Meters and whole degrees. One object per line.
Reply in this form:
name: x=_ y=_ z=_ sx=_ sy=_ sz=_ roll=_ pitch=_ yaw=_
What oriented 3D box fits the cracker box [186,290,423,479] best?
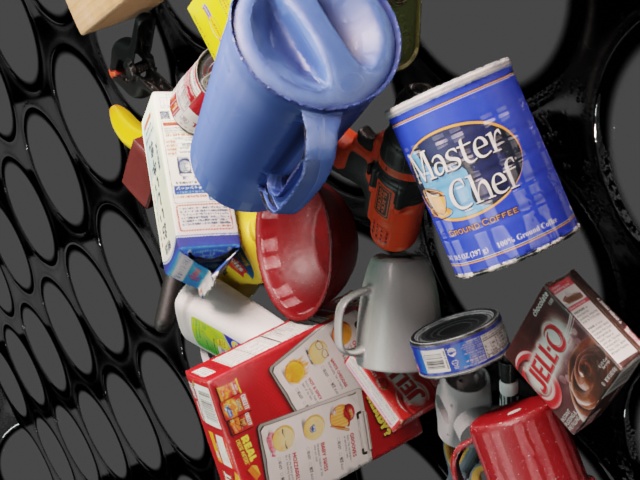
cracker box: x=-0.015 y=0.168 z=1.098 sx=0.072 sy=0.213 sz=0.164 roll=8 pitch=119 yaw=59

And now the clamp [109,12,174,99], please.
clamp: x=-0.217 y=-0.206 z=1.321 sx=0.172 sy=0.039 sz=0.120 roll=-7 pitch=100 yaw=66

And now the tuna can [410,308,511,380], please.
tuna can: x=0.123 y=0.091 z=0.945 sx=0.086 sy=0.086 sz=0.034 roll=-5 pitch=106 yaw=60

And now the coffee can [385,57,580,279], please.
coffee can: x=0.123 y=-0.054 z=0.814 sx=0.103 sy=0.102 sz=0.140 roll=-18 pitch=97 yaw=61

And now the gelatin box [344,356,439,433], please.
gelatin box: x=0.079 y=0.136 z=1.064 sx=0.089 sy=0.073 sz=0.030 roll=53 pitch=149 yaw=19

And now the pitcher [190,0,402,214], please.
pitcher: x=-0.035 y=-0.104 z=0.883 sx=0.145 sy=0.149 sz=0.243 roll=42 pitch=153 yaw=2

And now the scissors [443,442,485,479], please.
scissors: x=0.152 y=0.267 z=1.107 sx=0.096 sy=0.016 sz=0.202 roll=41 pitch=144 yaw=36

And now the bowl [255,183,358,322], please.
bowl: x=-0.007 y=0.001 z=1.095 sx=0.162 sy=0.055 sz=0.162 roll=13 pitch=105 yaw=59

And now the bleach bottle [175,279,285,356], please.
bleach bottle: x=-0.049 y=0.130 z=1.234 sx=0.251 sy=0.068 sz=0.102 roll=27 pitch=148 yaw=22

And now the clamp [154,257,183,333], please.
clamp: x=-0.175 y=0.003 z=1.345 sx=0.164 sy=0.036 sz=0.210 roll=-96 pitch=22 yaw=-53

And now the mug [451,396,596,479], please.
mug: x=0.170 y=0.189 z=0.928 sx=0.117 sy=0.093 sz=0.081 roll=-21 pitch=88 yaw=20

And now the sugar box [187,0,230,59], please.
sugar box: x=-0.068 y=-0.236 z=1.046 sx=0.093 sy=0.048 sz=0.176 roll=62 pitch=152 yaw=5

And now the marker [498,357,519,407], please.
marker: x=0.174 y=0.153 z=0.979 sx=0.020 sy=0.020 sz=0.121 roll=29 pitch=136 yaw=46

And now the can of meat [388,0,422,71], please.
can of meat: x=0.037 y=-0.200 z=0.892 sx=0.084 sy=0.057 sz=0.102 roll=39 pitch=143 yaw=41

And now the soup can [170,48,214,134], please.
soup can: x=-0.118 y=-0.161 z=1.162 sx=0.068 sy=0.068 sz=0.102 roll=63 pitch=152 yaw=2

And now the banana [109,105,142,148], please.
banana: x=-0.224 y=-0.141 z=1.389 sx=0.198 sy=0.037 sz=0.069 roll=10 pitch=96 yaw=53

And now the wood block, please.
wood block: x=-0.212 y=-0.305 z=1.181 sx=0.206 sy=0.090 sz=0.090 roll=-9 pitch=105 yaw=60

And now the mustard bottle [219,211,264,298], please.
mustard bottle: x=-0.085 y=0.008 z=1.250 sx=0.096 sy=0.058 sz=0.192 roll=66 pitch=151 yaw=7

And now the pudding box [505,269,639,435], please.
pudding box: x=0.204 y=0.092 z=0.861 sx=0.090 sy=0.039 sz=0.114 roll=50 pitch=148 yaw=25

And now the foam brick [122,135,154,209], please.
foam brick: x=-0.201 y=-0.088 z=1.310 sx=0.051 sy=0.052 sz=0.078 roll=44 pitch=137 yaw=18

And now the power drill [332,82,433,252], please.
power drill: x=0.033 y=-0.102 z=0.971 sx=0.188 sy=0.057 sz=0.184 roll=45 pitch=146 yaw=31
